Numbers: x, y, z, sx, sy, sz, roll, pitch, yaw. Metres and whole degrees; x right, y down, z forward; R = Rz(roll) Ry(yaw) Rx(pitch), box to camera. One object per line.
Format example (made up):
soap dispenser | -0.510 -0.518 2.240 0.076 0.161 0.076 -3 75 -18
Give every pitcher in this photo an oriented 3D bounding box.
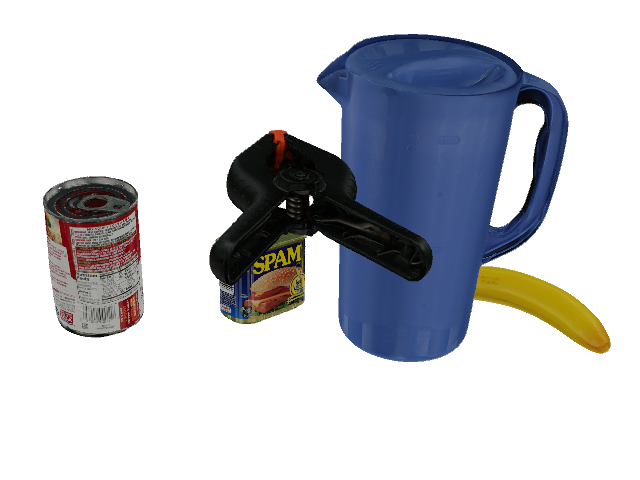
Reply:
pitcher | 0.086 -0.029 0.834 0.144 0.243 0.149 -22 38 -38

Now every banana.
banana | 0.200 0.063 1.066 0.198 0.069 0.037 14 -36 27

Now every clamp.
clamp | -0.021 -0.020 0.623 0.120 0.039 0.172 1 24 -23

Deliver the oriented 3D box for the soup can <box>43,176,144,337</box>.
soup can | -0.167 0.013 0.795 0.068 0.102 0.068 1 30 -1

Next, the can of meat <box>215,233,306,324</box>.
can of meat | -0.062 0.034 1.142 0.101 0.084 0.058 -17 26 -41
